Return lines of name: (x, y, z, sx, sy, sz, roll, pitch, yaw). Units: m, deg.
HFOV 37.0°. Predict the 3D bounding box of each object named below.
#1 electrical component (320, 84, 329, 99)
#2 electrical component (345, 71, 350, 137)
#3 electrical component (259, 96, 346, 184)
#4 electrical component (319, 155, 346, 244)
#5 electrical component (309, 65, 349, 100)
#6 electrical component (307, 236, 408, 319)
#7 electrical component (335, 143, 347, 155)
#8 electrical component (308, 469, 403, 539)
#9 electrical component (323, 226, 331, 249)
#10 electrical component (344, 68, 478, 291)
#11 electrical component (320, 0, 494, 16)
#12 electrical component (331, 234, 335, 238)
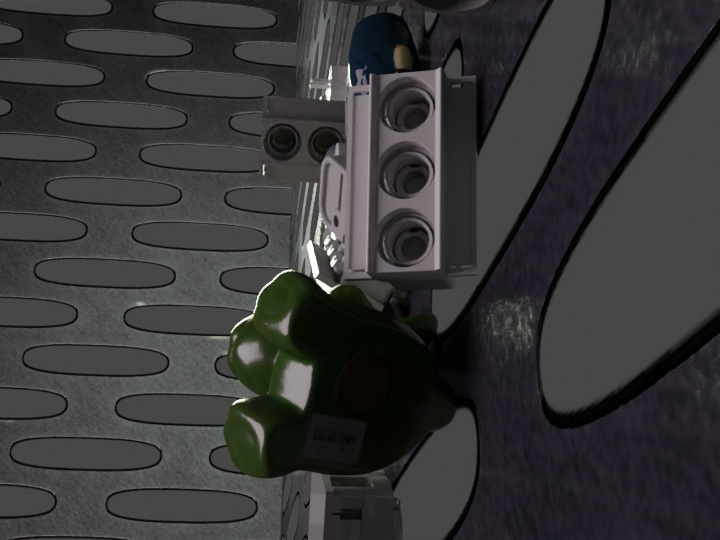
electrical component: (-0.014, -0.157, 1.156, 0.095, 0.059, 0.053, 102, 169, -55)
electrical component: (0.016, -0.148, 0.919, 0.080, 0.051, 0.080, -177, 90, -83)
electrical component: (-0.032, -0.124, 1.021, 0.063, 0.121, 0.078, -99, 13, -72)
electrical component: (0.018, -0.044, 0.748, 0.095, 0.059, 0.053, -134, 42, -52)
electrical component: (-0.011, -0.182, 1.060, 0.066, 0.077, 0.047, 140, 133, -81)
electrical component: (0.000, 0.000, 0.905, 0.063, 0.079, 0.121, -56, 12, 8)
electrical component: (0.009, -0.086, 0.888, 0.044, 0.065, 0.044, -178, 90, -84)
electrical component: (-0.006, 0.208, 0.904, 0.150, 0.062, 0.089, -141, 54, -82)
electrical component: (-0.017, -0.035, 1.142, 0.079, 0.043, 0.077, -30, -55, -76)
electrical component: (0.034, -0.051, 0.649, 0.063, 0.079, 0.121, 42, -133, -70)
electrical component: (0.003, -0.188, 0.603, 0.089, 0.150, 0.061, 124, 150, -78)
electrical component: (-0.006, -0.027, 1.075, 0.076, 0.047, 0.065, -95, 10, -50)
